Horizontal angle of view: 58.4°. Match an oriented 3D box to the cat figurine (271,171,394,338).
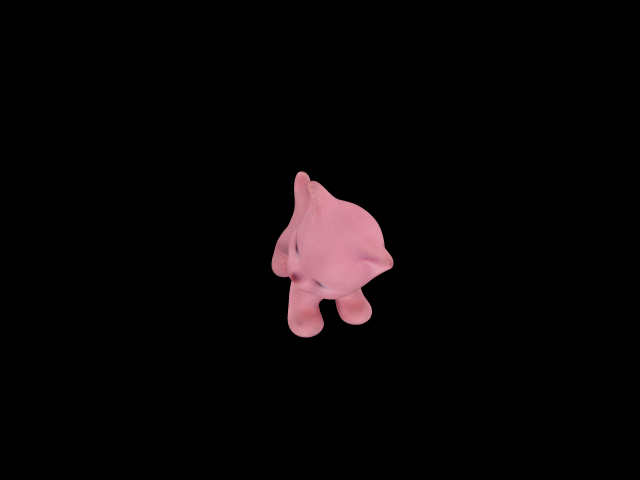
[{"bbox_3d":[0.004,0.001,0.400,0.067,0.118,0.127,-11,39,-13],"label":"cat figurine"}]
